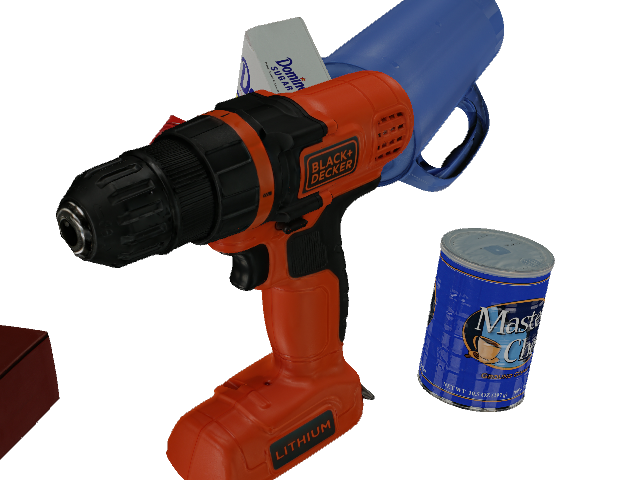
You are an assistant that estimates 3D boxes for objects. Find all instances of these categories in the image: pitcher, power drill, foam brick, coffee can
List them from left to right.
[{"bbox_3d":[-0.209,0.095,0.667,0.053,0.051,0.078,7,29,21],"label":"foam brick"},{"bbox_3d":[-0.033,0.026,0.486,0.184,0.188,0.057,-24,41,-38],"label":"power drill"},{"bbox_3d":[0.096,-0.161,1.063,0.145,0.149,0.242,8,38,34],"label":"pitcher"},{"bbox_3d":[0.151,0.071,0.984,0.103,0.140,0.103,7,21,-3],"label":"coffee can"}]

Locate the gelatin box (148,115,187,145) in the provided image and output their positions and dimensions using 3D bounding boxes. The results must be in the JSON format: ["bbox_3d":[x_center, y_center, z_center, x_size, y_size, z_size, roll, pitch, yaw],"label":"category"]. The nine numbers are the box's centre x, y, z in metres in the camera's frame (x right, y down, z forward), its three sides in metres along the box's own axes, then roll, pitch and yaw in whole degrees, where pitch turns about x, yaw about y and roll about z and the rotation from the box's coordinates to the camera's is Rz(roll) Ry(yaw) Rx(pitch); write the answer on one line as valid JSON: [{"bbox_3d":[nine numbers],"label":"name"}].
[{"bbox_3d":[-0.116,-0.071,0.985,0.089,0.030,0.073,25,46,3],"label":"gelatin box"}]

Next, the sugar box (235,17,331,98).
[{"bbox_3d":[-0.027,-0.055,0.714,0.048,0.093,0.176,-16,-27,-15],"label":"sugar box"}]
